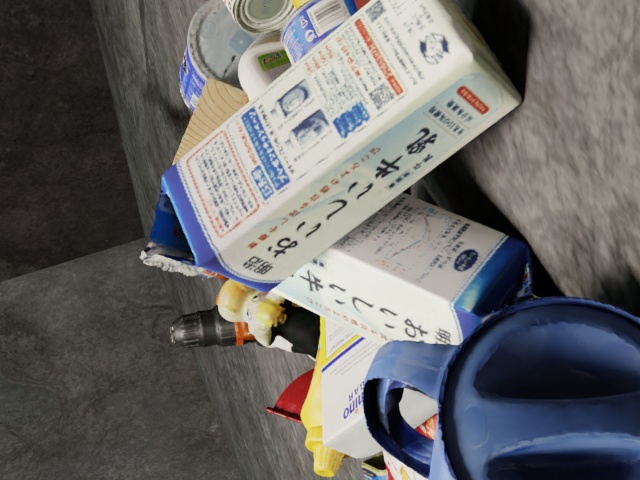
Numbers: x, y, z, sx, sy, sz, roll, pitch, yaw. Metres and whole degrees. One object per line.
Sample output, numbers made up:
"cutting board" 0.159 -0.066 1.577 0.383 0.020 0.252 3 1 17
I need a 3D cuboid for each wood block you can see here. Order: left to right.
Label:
"wood block" -0.095 -0.079 1.074 0.206 0.090 0.091 143 149 -77

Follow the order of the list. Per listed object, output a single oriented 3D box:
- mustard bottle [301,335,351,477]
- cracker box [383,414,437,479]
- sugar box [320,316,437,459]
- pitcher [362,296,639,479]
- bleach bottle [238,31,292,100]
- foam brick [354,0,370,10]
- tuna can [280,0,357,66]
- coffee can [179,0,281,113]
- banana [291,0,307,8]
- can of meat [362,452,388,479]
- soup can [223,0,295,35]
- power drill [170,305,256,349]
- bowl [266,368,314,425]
"mustard bottle" 0.022 0.110 0.919 0.096 0.058 0.191 84 -164 -58
"cracker box" 0.104 0.173 0.836 0.164 0.072 0.214 -133 27 -62
"sugar box" 0.043 0.063 0.781 0.093 0.048 0.176 -41 37 35
"pitcher" 0.112 0.135 0.610 0.243 0.145 0.149 91 157 -62
"bleach bottle" -0.006 -0.123 0.877 0.251 0.102 0.068 -118 19 -59
"foam brick" 0.041 -0.186 0.663 0.053 0.051 0.078 123 128 -72
"tuna can" 0.018 -0.142 0.741 0.086 0.086 0.034 108 140 -69
"coffee can" -0.088 -0.181 1.087 0.140 0.102 0.103 146 106 -77
"banana" -0.027 -0.268 0.866 0.070 0.037 0.198 -130 26 -60
"can of meat" 0.083 0.258 1.065 0.102 0.057 0.084 156 97 -77
"soup can" -0.065 -0.246 0.985 0.068 0.068 0.102 89 158 -52
"power drill" -0.100 0.036 1.289 0.057 0.184 0.187 109 151 -65
"bowl" 0.032 0.160 1.020 0.162 0.162 0.055 163 124 -77
